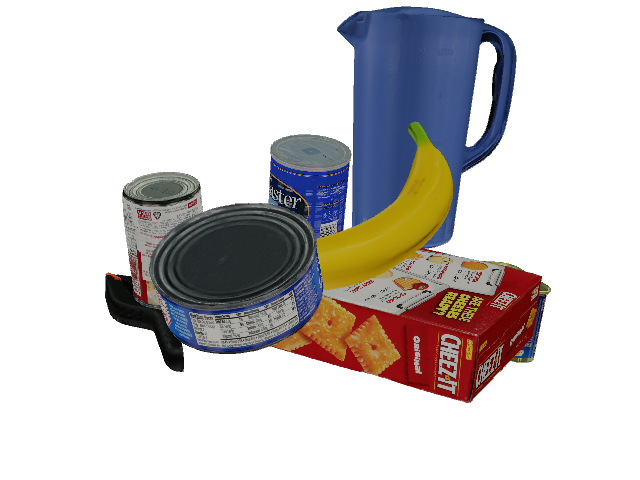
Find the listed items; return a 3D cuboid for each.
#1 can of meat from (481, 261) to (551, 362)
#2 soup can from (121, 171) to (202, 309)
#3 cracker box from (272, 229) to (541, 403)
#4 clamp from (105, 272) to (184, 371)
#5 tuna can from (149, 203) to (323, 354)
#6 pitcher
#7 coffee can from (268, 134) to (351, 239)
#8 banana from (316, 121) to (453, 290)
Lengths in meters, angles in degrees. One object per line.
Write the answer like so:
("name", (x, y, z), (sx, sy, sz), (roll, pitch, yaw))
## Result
("can of meat", (0.202, 0.078, 1.174), (0.057, 0.084, 0.102), (3, 15, -20))
("soup can", (-0.134, -0.001, 0.928), (0.068, 0.102, 0.068), (-2, 25, 1))
("cracker box", (0.069, 0.063, 0.964), (0.214, 0.072, 0.163), (14, 23, 27))
("clamp", (-0.161, 0.079, 1.118), (0.210, 0.036, 0.164), (17, 20, 30))
("tuna can", (-0.042, 0.018, 0.546), (0.086, 0.034, 0.086), (-7, 36, 5))
("pitcher", (0.104, -0.119, 1.112), (0.149, 0.243, 0.144), (12, 15, 33))
("coffee can", (-0.017, -0.053, 1.376), (0.103, 0.140, 0.103), (4, 28, -2))
("banana", (0.042, -0.012, 0.751), (0.070, 0.037, 0.197), (30, 48, 19))
